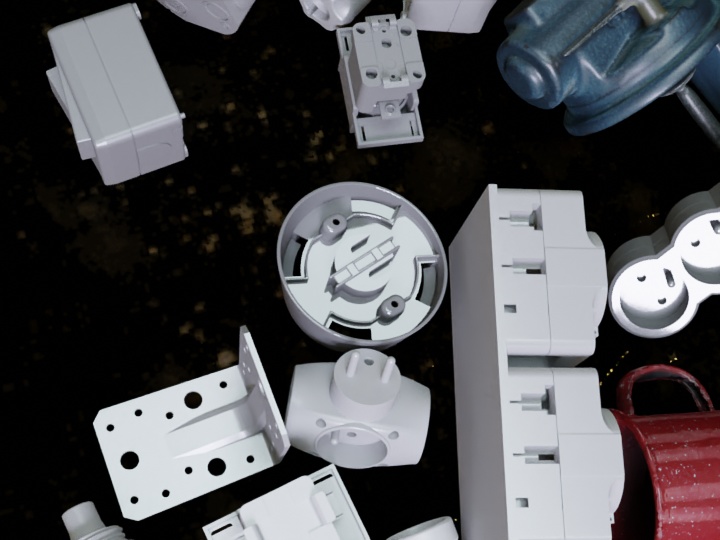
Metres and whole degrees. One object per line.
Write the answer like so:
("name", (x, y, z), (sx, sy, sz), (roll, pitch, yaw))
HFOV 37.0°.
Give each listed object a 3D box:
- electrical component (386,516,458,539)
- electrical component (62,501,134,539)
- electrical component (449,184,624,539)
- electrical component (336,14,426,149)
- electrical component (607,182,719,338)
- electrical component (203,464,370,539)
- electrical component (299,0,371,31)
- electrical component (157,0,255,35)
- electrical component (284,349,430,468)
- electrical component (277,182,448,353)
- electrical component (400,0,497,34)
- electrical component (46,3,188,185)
("electrical component", (0.039, 0.163, 0.587), (0.040, 0.040, 0.046), (-19, 82, -13))
("electrical component", (-0.137, 0.153, 0.565), (0.048, 0.048, 0.062), (-25, 71, -14))
("electrical component", (0.093, 0.060, 0.591), (0.060, 0.105, 0.186), (1, 73, -7))
("electrical component", (0.013, -0.119, 0.659), (0.042, 0.063, 0.081), (-8, 74, -9))
("electrical component", (0.207, -0.022, 0.641), (0.138, 0.073, 0.052), (-41, 99, 20))
("electrical component", (-0.021, 0.172, 0.563), (0.079, 0.063, 0.121), (-24, 77, -14))
("electrical component", (-0.008, -0.187, 0.688), (0.043, 0.043, 0.062), (39, 71, 6))
("electrical component", (-0.095, -0.187, 0.658), (0.080, 0.080, 0.051), (28, 77, 2))
("electrical component", (0.001, 0.070, 0.591), (0.077, 0.079, 0.044), (10, 49, -4))
("electrical component", (0.000, 0.000, 0.619), (0.099, 0.064, 0.099), (2, 73, -7))
("electrical component", (0.062, -0.198, 0.672), (0.061, 0.096, 0.061), (2, 72, -7))
("electrical component", (-0.148, -0.107, 0.635), (0.061, 0.061, 0.096), (-22, 77, -13))
